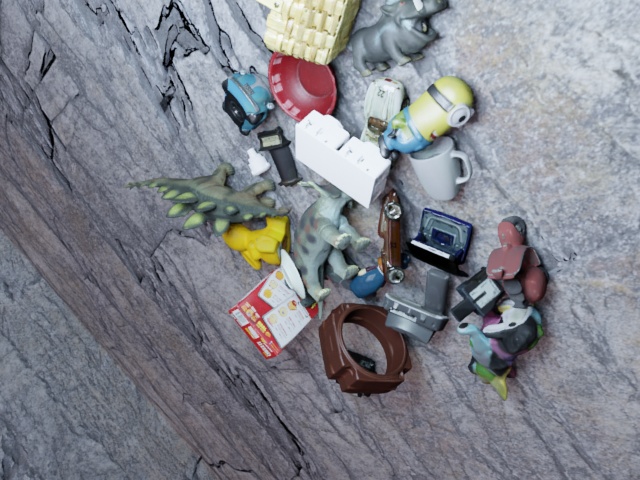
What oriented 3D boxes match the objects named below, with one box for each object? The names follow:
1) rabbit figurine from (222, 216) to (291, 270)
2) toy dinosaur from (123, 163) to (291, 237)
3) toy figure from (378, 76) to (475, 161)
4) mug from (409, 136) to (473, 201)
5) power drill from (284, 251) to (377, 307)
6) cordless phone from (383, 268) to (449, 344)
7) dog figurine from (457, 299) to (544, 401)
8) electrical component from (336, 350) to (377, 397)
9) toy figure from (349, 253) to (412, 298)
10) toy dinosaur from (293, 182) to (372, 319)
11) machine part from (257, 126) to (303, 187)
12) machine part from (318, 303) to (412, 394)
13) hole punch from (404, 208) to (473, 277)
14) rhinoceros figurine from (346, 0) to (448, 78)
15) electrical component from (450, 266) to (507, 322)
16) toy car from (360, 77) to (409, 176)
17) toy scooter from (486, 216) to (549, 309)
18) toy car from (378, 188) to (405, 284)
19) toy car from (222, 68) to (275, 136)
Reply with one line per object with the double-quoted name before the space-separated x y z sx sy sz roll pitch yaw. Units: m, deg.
"rabbit figurine" -0.165 -0.001 1.384 0.173 0.122 0.162 10 154 9
"toy dinosaur" -0.277 -0.108 1.328 0.472 0.198 0.104 15 127 29
"toy figure" 0.179 -0.207 0.927 0.180 0.082 0.089 -27 102 33
"mug" 0.229 -0.127 0.984 0.110 0.081 0.107 3 134 38
"power drill" 0.011 0.096 1.341 0.232 0.086 0.207 49 143 -1
"cordless phone" 0.213 0.124 1.181 0.147 0.089 0.184 22 136 26
"dog figurine" 0.388 0.235 1.122 0.192 0.108 0.219 -7 122 40
"electrical component" 0.100 0.378 1.511 0.115 0.058 0.134 19 133 30
"toy figure" 0.136 0.073 1.212 0.154 0.058 0.064 -37 139 19
"toy dinosaur" 0.000 -0.001 1.194 0.192 0.131 0.404 53 137 29
"machine part" -0.092 -0.188 1.231 0.084 0.039 0.138 -10 114 35
"machine part" 0.107 0.253 1.270 0.201 0.201 0.087 10 140 -28
"hole punch" 0.243 0.005 1.082 0.142 0.092 0.115 21 165 22
"rhinoceros figurine" 0.129 -0.346 0.897 0.190 0.073 0.112 -13 102 47
"electrical component" 0.310 0.116 1.071 0.075 0.119 0.048 47 178 2
"toy car" 0.117 -0.210 1.022 0.074 0.056 0.201 26 135 22
"toy scooter" 0.355 0.058 0.980 0.075 0.135 0.183 -8 118 42
"toy car" 0.146 -0.005 1.108 0.053 0.089 0.201 -3 109 7
"toy car" -0.141 -0.294 1.132 0.109 0.103 0.161 52 164 1
